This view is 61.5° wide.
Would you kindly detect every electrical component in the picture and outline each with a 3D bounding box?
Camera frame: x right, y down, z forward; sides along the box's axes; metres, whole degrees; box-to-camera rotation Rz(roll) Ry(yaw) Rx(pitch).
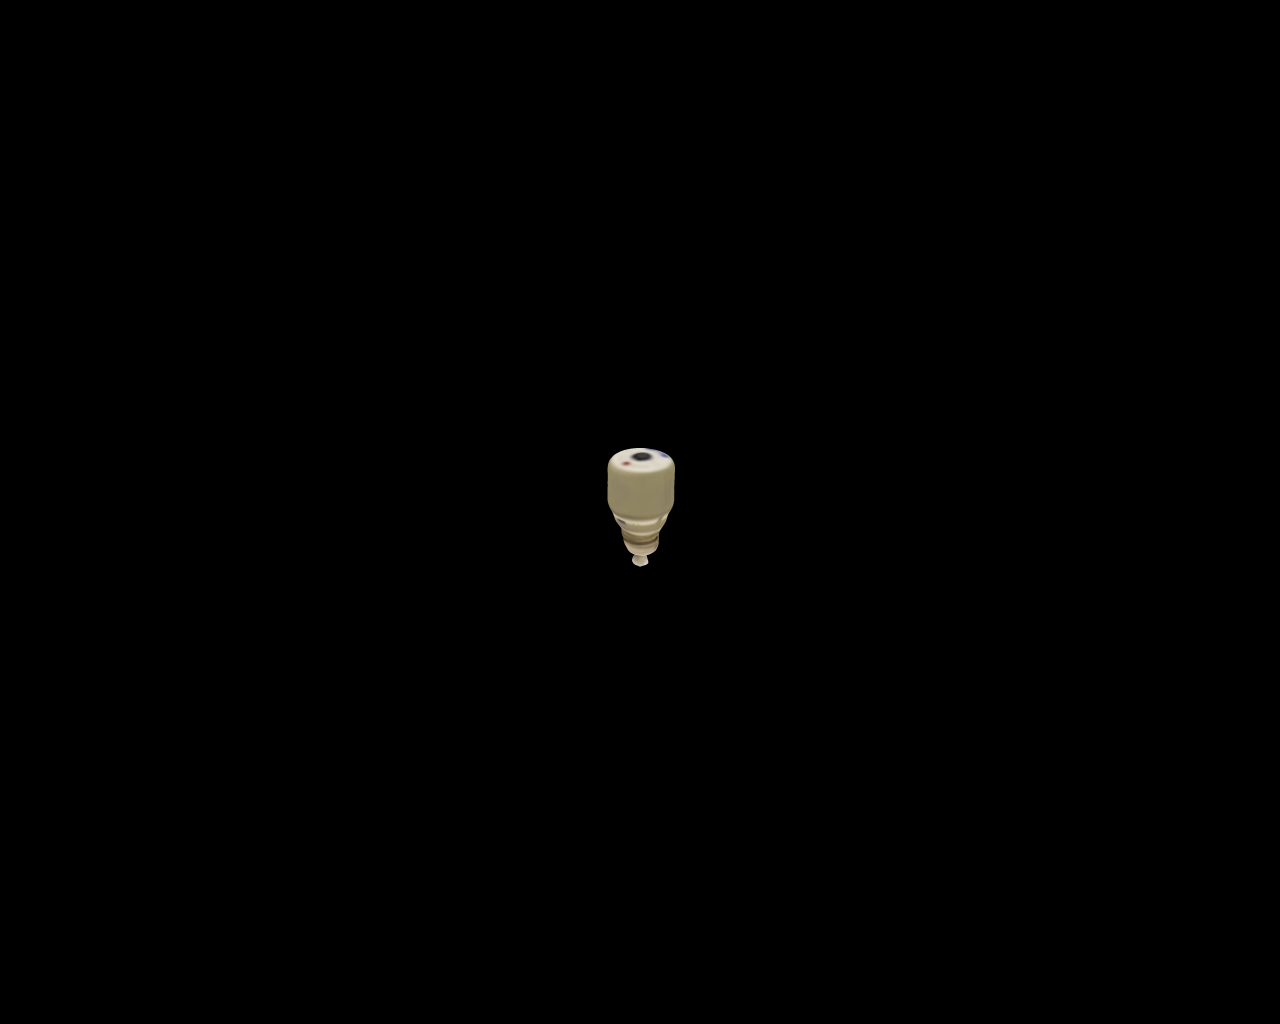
[{"bbox_3d":[0.001,-0.003,0.650,0.040,0.078,0.040,0,27,0],"label":"electrical component"}]
